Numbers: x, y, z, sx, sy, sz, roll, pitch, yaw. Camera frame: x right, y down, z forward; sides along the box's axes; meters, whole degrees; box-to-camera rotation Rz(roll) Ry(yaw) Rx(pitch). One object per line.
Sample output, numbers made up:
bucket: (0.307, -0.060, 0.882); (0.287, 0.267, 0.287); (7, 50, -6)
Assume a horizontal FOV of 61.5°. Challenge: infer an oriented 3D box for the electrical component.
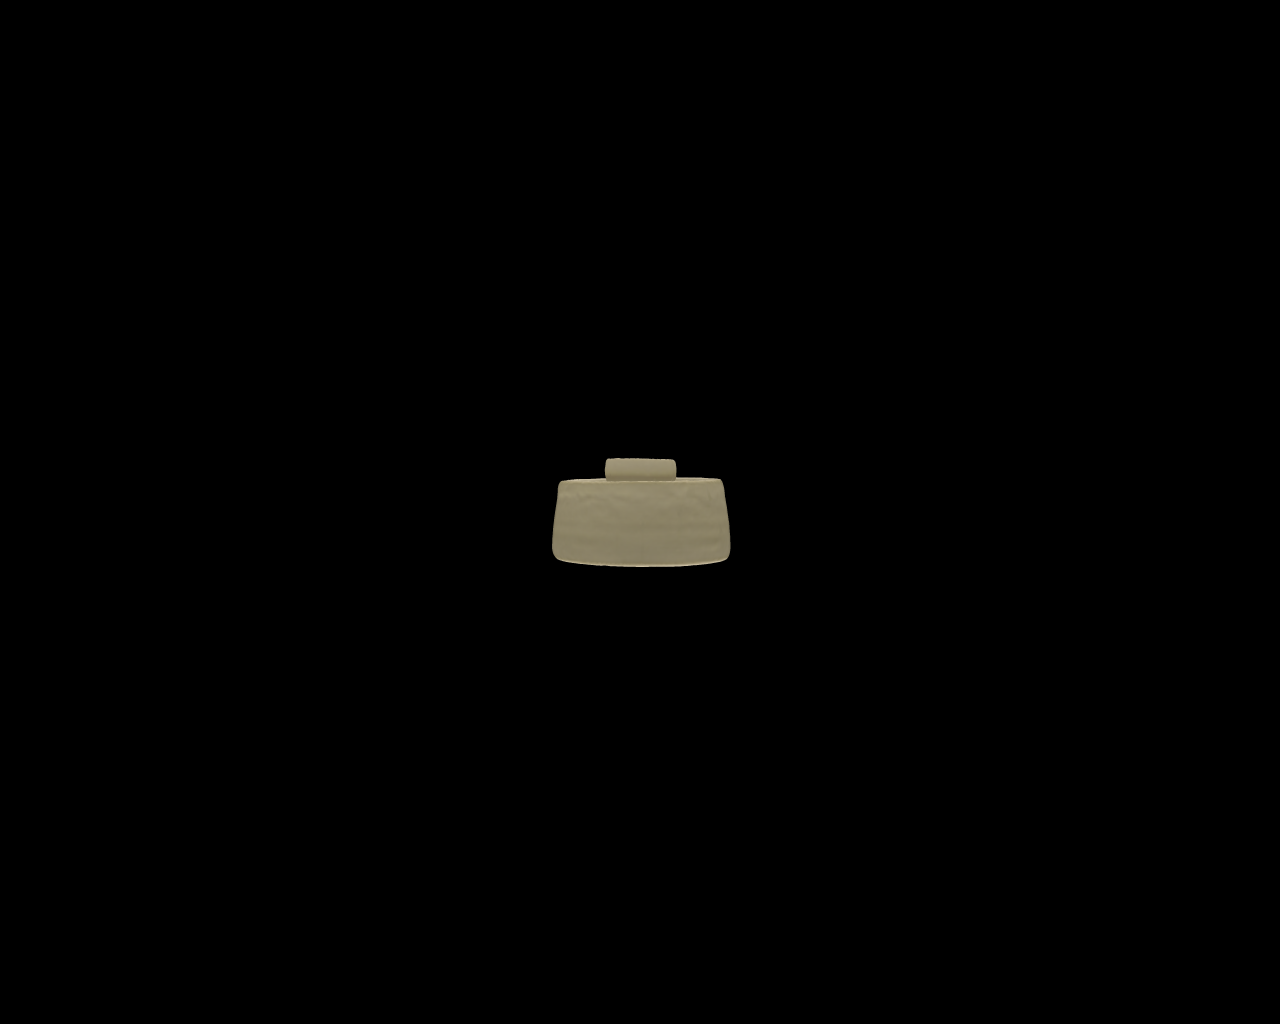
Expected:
electrical component: (0.001, -0.003, 0.650); (0.108, 0.060, 0.108); (0, 3, 0)
